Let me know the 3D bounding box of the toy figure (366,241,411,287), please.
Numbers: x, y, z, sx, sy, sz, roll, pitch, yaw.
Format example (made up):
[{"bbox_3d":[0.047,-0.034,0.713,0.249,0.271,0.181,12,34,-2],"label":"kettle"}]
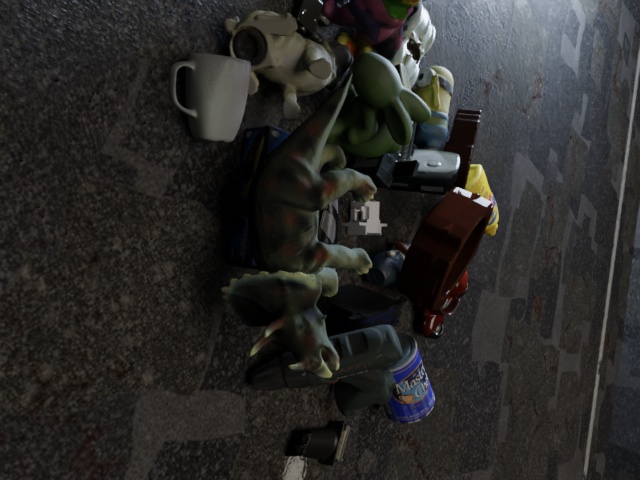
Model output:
[{"bbox_3d":[0.145,0.038,1.029,0.058,0.064,0.154,49,43,8],"label":"toy figure"}]

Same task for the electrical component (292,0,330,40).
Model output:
[{"bbox_3d":[-0.022,-0.354,0.845,0.094,0.021,0.063,30,72,-44],"label":"electrical component"}]

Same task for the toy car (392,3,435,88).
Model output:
[{"bbox_3d":[0.170,-0.365,1.026,0.073,0.056,0.201,44,62,-40],"label":"toy car"}]

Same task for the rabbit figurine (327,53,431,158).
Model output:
[{"bbox_3d":[0.083,-0.203,0.834,0.121,0.159,0.170,-51,165,-25],"label":"rabbit figurine"}]

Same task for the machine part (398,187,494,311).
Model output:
[{"bbox_3d":[0.233,0.017,1.008,0.201,0.087,0.200,-41,151,-37],"label":"machine part"}]

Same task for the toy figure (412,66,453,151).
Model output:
[{"bbox_3d":[0.219,-0.254,1.070,0.089,0.082,0.180,2,89,-49],"label":"toy figure"}]

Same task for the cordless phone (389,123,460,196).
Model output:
[{"bbox_3d":[0.191,-0.183,1.000,0.088,0.147,0.184,44,55,-71],"label":"cordless phone"}]

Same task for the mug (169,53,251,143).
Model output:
[{"bbox_3d":[-0.142,-0.180,0.689,0.109,0.081,0.107,-11,110,-51],"label":"mug"}]

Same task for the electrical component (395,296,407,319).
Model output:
[{"bbox_3d":[0.120,0.154,1.007,0.045,0.078,0.102,52,48,-7],"label":"electrical component"}]

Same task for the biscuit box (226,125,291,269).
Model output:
[{"bbox_3d":[-0.083,-0.058,0.773,0.059,0.063,0.202,11,85,-45],"label":"biscuit box"}]

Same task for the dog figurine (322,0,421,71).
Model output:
[{"bbox_3d":[0.121,-0.366,0.856,0.108,0.219,0.191,-49,125,-29],"label":"dog figurine"}]

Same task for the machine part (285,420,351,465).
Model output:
[{"bbox_3d":[0.002,0.345,0.915,0.138,0.039,0.084,21,86,-48],"label":"machine part"}]

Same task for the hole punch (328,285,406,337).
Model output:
[{"bbox_3d":[0.065,0.139,0.915,0.142,0.116,0.092,-6,105,-46],"label":"hole punch"}]

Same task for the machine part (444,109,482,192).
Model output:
[{"bbox_3d":[0.294,-0.185,1.128,0.179,0.056,0.179,13,90,-75],"label":"machine part"}]

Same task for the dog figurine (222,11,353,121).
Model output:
[{"bbox_3d":[-0.043,-0.279,0.796,0.172,0.121,0.191,48,29,-14],"label":"dog figurine"}]

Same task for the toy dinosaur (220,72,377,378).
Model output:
[{"bbox_3d":[-0.033,-0.033,0.704,0.192,0.131,0.404,1,84,-39],"label":"toy dinosaur"}]

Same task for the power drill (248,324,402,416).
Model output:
[{"bbox_3d":[0.026,0.213,0.859,0.207,0.232,0.086,59,13,-47],"label":"power drill"}]

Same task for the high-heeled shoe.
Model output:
[{"bbox_3d":[-0.002,-0.003,0.873,0.145,0.086,0.248,-55,146,-57],"label":"high-heeled shoe"}]

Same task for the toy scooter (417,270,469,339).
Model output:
[{"bbox_3d":[0.246,0.108,1.133,0.135,0.075,0.184,47,65,-37],"label":"toy scooter"}]

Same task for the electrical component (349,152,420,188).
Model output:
[{"bbox_3d":[0.108,-0.129,0.931,0.047,0.119,0.075,37,69,-42],"label":"electrical component"}]
